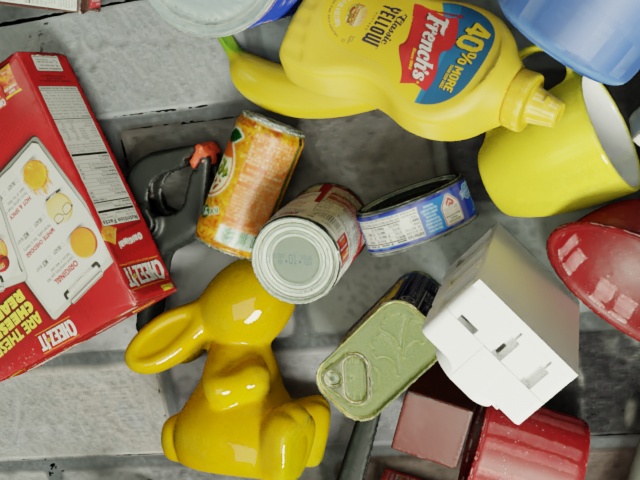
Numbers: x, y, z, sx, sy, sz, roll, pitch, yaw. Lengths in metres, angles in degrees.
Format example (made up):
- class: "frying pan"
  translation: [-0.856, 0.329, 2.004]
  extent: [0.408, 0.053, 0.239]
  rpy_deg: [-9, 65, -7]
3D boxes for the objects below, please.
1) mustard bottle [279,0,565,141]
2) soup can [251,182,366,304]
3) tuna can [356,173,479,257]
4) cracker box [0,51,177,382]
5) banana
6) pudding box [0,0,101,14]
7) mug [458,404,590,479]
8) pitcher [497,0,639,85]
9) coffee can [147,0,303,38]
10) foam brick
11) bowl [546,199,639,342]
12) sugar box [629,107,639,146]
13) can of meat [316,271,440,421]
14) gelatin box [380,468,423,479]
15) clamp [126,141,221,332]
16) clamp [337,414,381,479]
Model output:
- class: "mustard bottle"
  translation: [0.074, -0.119, 0.721]
  extent: [0.192, 0.058, 0.096]
  rpy_deg: [26, 73, 21]
- class: "soup can"
  translation: [-0.005, 0.001, 0.800]
  extent: [0.068, 0.102, 0.068]
  rpy_deg: [4, 107, 14]
- class: "tuna can"
  translation: [0.070, -0.019, 0.782]
  extent: [0.086, 0.086, 0.034]
  rpy_deg: [-18, 98, 20]
- class: "cracker box"
  translation: [-0.231, -0.018, 0.849]
  extent: [0.164, 0.072, 0.214]
  rpy_deg: [-28, 86, 27]
- class: "banana"
  translation: [0.014, -0.125, 0.792]
  extent: [0.198, 0.037, 0.069]
  rpy_deg: [1, 105, 15]
- class: "pudding box"
  translation: [-0.226, -0.227, 0.829]
  extent: [0.113, 0.039, 0.090]
  rpy_deg: [11, 109, 15]
- class: "mug"
  translation: [0.152, 0.177, 0.812]
  extent: [0.081, 0.093, 0.117]
  rpy_deg: [16, 92, 5]
- class: "pitcher"
  translation: [0.229, -0.214, 0.661]
  extent: [0.243, 0.144, 0.149]
  rpy_deg: [-55, 48, 25]
- class: "coffee can"
  translation: [-0.054, -0.198, 0.734]
  extent: [0.103, 0.140, 0.103]
  rpy_deg: [4, 107, 14]
- class: "foam brick"
  translation: [0.092, 0.132, 0.824]
  extent: [0.053, 0.078, 0.051]
  rpy_deg: [17, 108, 10]
- class: "bowl"
  translation: [0.240, 0.021, 0.733]
  extent: [0.162, 0.162, 0.055]
  rpy_deg: [36, 73, 3]
- class: "sugar box"
  translation: [0.287, -0.032, 0.713]
  extent: [0.176, 0.093, 0.048]
  rpy_deg: [44, 111, -1]
- class: "can of meat"
  translation: [0.052, 0.078, 0.816]
  extent: [0.057, 0.083, 0.102]
  rpy_deg: [44, 112, 0]
- class: "gelatin box"
  translation: [0.077, 0.243, 0.886]
  extent: [0.073, 0.030, 0.089]
  rpy_deg: [15, 109, 11]
- class: "clamp"
  translation: [-0.133, -0.006, 0.867]
  extent: [0.172, 0.039, 0.120]
  rpy_deg: [-39, 93, 26]
- class: "clamp"
  translation: [0.029, 0.254, 0.846]
  extent: [0.210, 0.036, 0.164]
  rpy_deg: [-45, 79, 0]
